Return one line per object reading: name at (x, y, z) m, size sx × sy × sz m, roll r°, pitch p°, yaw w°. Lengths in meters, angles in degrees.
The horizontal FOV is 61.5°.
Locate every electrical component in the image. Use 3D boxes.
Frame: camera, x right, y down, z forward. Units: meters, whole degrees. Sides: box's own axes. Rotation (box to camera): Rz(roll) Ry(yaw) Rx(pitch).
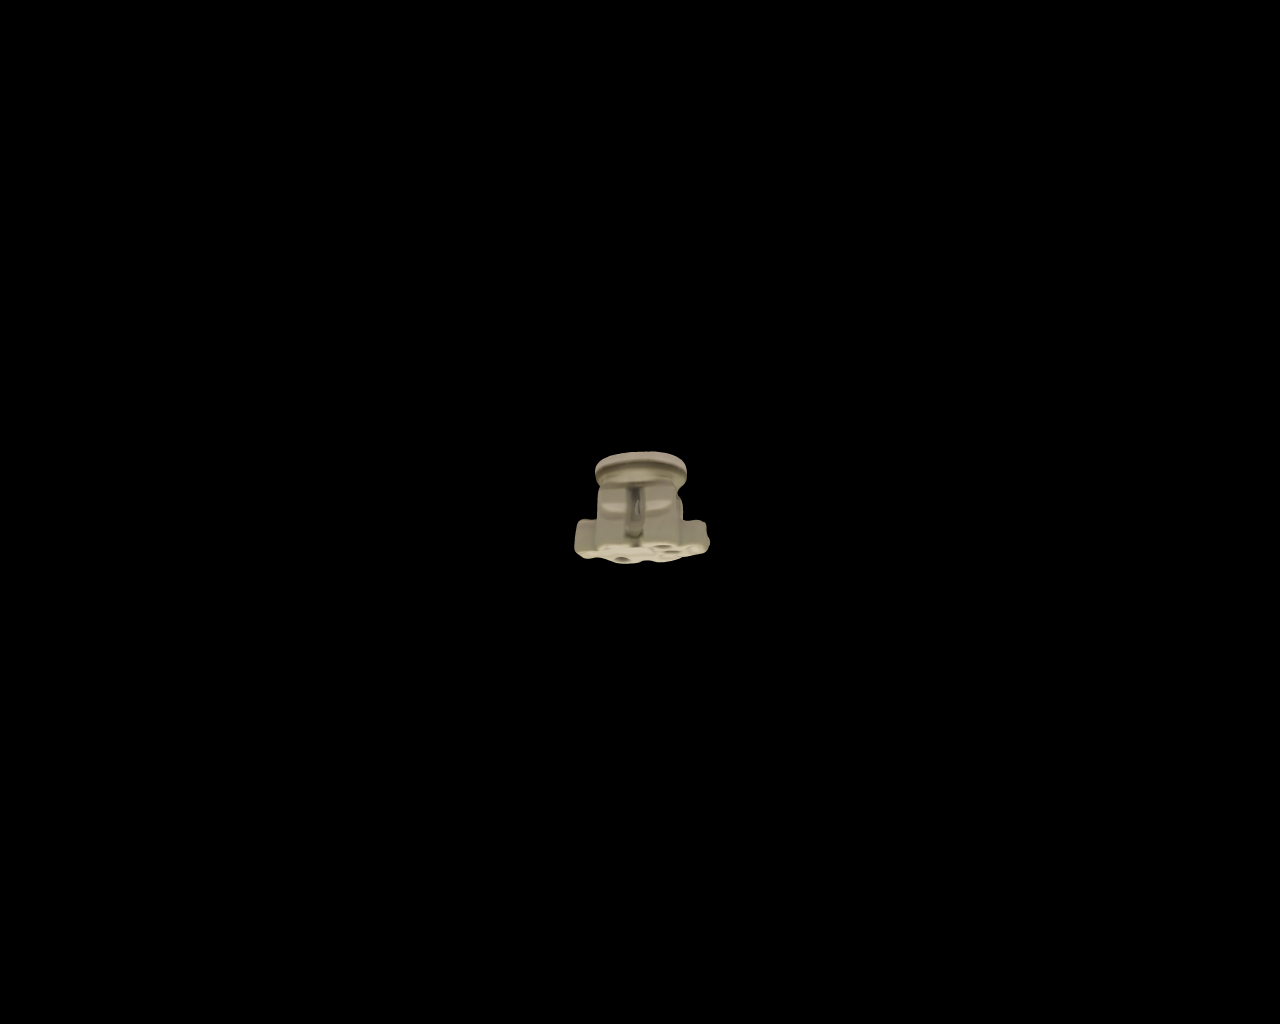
electrical component at (0.001, -0.003, 0.650) m, size 0.078 × 0.057 × 0.058 m, roll -3°, pitch -15°, yaw 9°
